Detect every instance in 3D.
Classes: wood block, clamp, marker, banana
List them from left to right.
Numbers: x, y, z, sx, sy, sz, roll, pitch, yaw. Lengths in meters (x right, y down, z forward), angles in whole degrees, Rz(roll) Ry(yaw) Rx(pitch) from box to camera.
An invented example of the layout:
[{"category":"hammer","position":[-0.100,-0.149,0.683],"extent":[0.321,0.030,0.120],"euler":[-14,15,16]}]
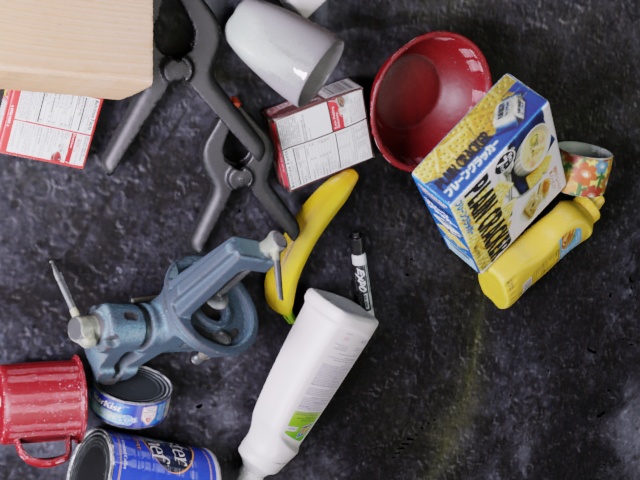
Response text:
[{"category":"wood block","position":[-0.259,-0.181,0.936],"extent":[0.205,0.090,0.091],"euler":[1,87,-30]},{"category":"clamp","position":[-0.131,-0.164,1.051],"extent":[0.164,0.036,0.210],"euler":[0,106,-14]},{"category":"clamp","position":[-0.095,-0.062,1.129],"extent":[0.120,0.039,0.171],"euler":[-18,112,-11]},{"category":"banana","position":[-0.018,0.005,1.210],"extent":[0.069,0.037,0.198],"euler":[0,118,-62]},{"category":"marker","position":[0.049,0.043,1.273],"extent":[0.020,0.020,0.121],"euler":[-21,120,-21]}]

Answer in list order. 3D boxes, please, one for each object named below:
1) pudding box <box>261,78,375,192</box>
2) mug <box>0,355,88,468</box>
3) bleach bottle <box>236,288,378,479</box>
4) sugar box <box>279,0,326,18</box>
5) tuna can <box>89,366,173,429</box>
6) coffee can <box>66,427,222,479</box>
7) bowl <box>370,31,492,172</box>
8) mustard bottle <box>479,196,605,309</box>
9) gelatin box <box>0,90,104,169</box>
[{"category":"pudding box","position":[-0.001,-0.115,1.162],"extent":[0.113,0.039,0.090],"euler":[-22,122,-18]},{"category":"mug","position":[-0.285,0.176,1.085],"extent":[0.081,0.117,0.093],"euler":[0,149,-25]},{"category":"bleach bottle","position":[-0.031,0.182,1.256],"extent":[0.102,0.068,0.251],"euler":[20,102,-53]},{"category":"sugar box","position":[-0.038,-0.314,1.047],"extent":[0.093,0.048,0.176],"euler":[-44,127,-8]},{"category":"tuna can","position":[-0.203,0.167,1.141],"extent":[0.086,0.086,0.034],"euler":[2,112,-31]},{"category":"coffee can","position":[-0.195,0.270,1.181],"extent":[0.140,0.103,0.103],"euler":[20,100,-35]},{"category":"bowl","position":[0.113,-0.160,1.197],"extent":[0.161,0.055,0.162],"euler":[-12,117,-25]},{"category":"mustard bottle","position":[0.289,0.003,1.361],"extent":[0.191,0.058,0.096],"euler":[-39,155,-10]},{"category":"gelatin box","position":[-0.260,-0.113,1.018],"extent":[0.089,0.030,0.073],"euler":[10,104,-33]}]
